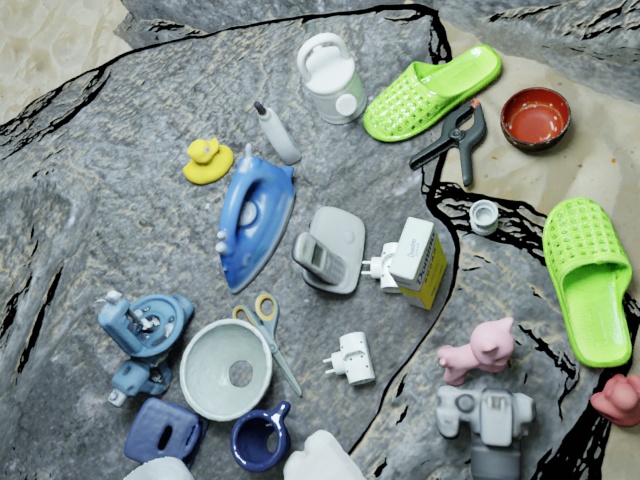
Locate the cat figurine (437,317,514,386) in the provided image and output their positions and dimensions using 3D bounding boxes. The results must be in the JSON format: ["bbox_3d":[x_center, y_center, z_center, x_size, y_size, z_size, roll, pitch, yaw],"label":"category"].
[{"bbox_3d":[0.237,0.166,0.857,0.127,0.118,0.067,-23,65,8],"label":"cat figurine"}]

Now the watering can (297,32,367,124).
[{"bbox_3d":[0.024,-0.299,1.050,0.101,0.194,0.172,-46,65,-3],"label":"watering can"}]

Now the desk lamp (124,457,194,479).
[{"bbox_3d":[-0.179,0.424,0.834,0.202,0.214,0.118,37,84,25],"label":"desk lamp"}]

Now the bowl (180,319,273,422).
[{"bbox_3d":[-0.148,0.223,0.976,0.167,0.075,0.167,-6,69,15],"label":"bowl"}]

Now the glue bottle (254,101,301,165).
[{"bbox_3d":[-0.086,-0.208,1.061,0.037,0.173,0.078,-28,65,6],"label":"glue bottle"}]

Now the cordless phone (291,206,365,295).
[{"bbox_3d":[0.009,0.003,0.948,0.094,0.185,0.147,3,71,18],"label":"cordless phone"}]

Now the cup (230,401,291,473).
[{"bbox_3d":[-0.076,0.309,0.911,0.091,0.095,0.118,33,83,25],"label":"cup"}]

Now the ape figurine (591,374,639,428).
[{"bbox_3d":[0.420,0.221,0.796,0.077,0.092,0.076,-12,67,12],"label":"ape figurine"}]

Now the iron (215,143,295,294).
[{"bbox_3d":[-0.138,-0.041,1.033,0.118,0.142,0.258,11,74,20],"label":"iron"}]

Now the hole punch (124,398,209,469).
[{"bbox_3d":[-0.255,0.327,0.960,0.100,0.091,0.109,17,76,22],"label":"hole punch"}]

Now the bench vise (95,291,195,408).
[{"bbox_3d":[-0.301,0.175,0.959,0.121,0.220,0.207,0,70,17],"label":"bench vise"}]

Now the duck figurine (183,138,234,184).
[{"bbox_3d":[-0.233,-0.164,1.137,0.104,0.086,0.077,-32,65,4],"label":"duck figurine"}]

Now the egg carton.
[{"bbox_3d":[0.015,0.376,0.873,0.107,0.069,0.150,-44,65,-2],"label":"egg carton"}]

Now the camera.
[{"bbox_3d":[0.235,0.285,0.823,0.143,0.101,0.137,0,71,17],"label":"camera"}]
